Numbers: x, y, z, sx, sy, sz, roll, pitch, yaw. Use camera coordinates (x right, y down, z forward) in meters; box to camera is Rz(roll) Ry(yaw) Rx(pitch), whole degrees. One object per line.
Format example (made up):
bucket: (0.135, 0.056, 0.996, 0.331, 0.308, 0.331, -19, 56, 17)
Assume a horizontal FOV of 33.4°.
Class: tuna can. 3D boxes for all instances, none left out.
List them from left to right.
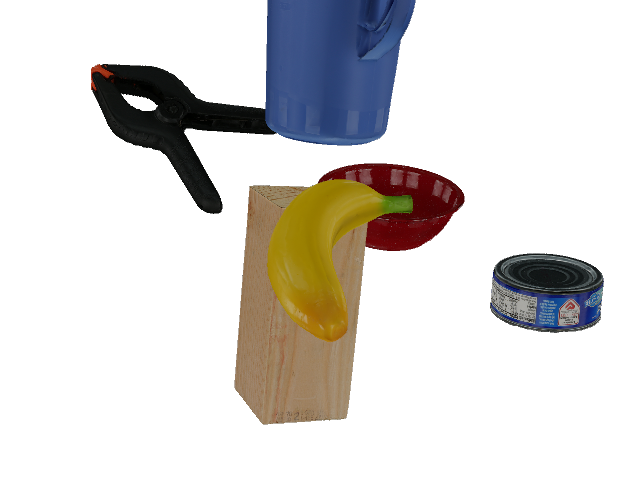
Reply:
tuna can: (0.176, 0.039, 0.831, 0.086, 0.034, 0.086, 1, 19, 0)

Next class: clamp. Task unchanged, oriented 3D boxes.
clamp: (-0.120, -0.108, 0.935, 0.120, 0.171, 0.039, -45, -10, -37)

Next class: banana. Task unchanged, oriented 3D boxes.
banana: (0.004, 0.001, 0.633, 0.070, 0.037, 0.197, 3, 25, 16)

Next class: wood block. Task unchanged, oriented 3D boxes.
wood block: (-0.020, 0.058, 1.008, 0.090, 0.206, 0.091, 0, 15, -22)

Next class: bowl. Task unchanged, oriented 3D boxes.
bowl: (0.075, -0.032, 1.177, 0.162, 0.055, 0.162, 4, 25, -2)

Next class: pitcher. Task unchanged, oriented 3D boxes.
pitcher: (0.020, -0.206, 0.899, 0.145, 0.243, 0.149, 8, 17, 11)
